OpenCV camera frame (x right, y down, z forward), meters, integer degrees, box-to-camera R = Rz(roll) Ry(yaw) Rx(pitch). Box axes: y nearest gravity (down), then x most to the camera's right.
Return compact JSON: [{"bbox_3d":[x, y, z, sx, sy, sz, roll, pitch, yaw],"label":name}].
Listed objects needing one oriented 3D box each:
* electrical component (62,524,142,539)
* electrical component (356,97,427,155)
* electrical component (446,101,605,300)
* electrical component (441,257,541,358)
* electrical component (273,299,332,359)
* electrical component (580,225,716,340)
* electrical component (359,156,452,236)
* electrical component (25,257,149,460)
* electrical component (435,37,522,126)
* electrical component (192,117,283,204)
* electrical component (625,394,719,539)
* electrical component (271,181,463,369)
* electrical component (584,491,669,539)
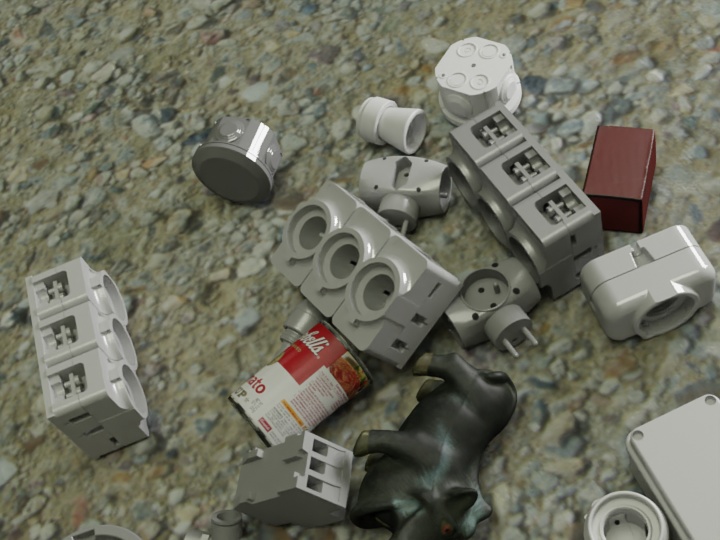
[{"bbox_3d":[-0.195,0.259,0.830,0.108,0.060,0.108,-8,56,11],"label":"electrical component"},{"bbox_3d":[0.030,-0.139,1.033,0.055,0.045,0.045,21,66,27],"label":"electrical component"},{"bbox_3d":[0.139,-0.058,0.921,0.062,0.089,0.150,-31,55,-5],"label":"electrical component"},{"bbox_3d":[0.117,0.039,0.893,0.077,0.044,0.079,-32,55,-5],"label":"electrical component"},{"bbox_3d":[-0.053,0.057,0.936,0.035,0.035,0.061,26,70,29],"label":"electrical component"},{"bbox_3d":[0.235,0.014,0.869,0.095,0.053,0.059,-23,55,1],"label":"electrical component"},{"bbox_3d":[0.038,-0.061,0.981,0.077,0.043,0.079,5,59,19],"label":"electrical component"},{"bbox_3d":[-0.236,0.075,0.943,0.062,0.089,0.150,-22,55,1],"label":"electrical component"},{"bbox_3d":[0.113,-0.179,1.032,0.080,0.051,0.080,-8,56,11],"label":"electrical component"},{"bbox_3d":[-0.117,-0.105,1.033,0.080,0.080,0.051,7,55,20],"label":"electrical component"},{"bbox_3d":[0.250,0.155,0.771,0.078,0.057,0.113,-25,55,-1],"label":"electrical component"},{"bbox_3d":[0.000,0.000,0.910,0.089,0.062,0.150,-54,48,6],"label":"electrical component"},{"bbox_3d":[0.190,0.192,0.765,0.058,0.057,0.078,-21,55,2],"label":"electrical component"}]
